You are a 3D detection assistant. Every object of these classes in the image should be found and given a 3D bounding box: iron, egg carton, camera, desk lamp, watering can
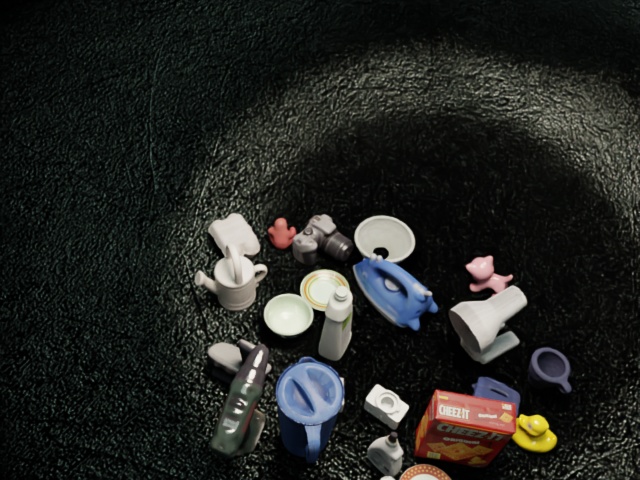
[{"bbox_3d":[0.187,0.109,1.489,0.257,0.141,0.119,39,58,24],"label":"iron"},{"bbox_3d":[-0.237,-0.004,1.590,0.107,0.069,0.150,-25,57,-22],"label":"egg carton"},{"bbox_3d":[0.015,0.006,1.584,0.136,0.101,0.143,33,56,20],"label":"camera"},{"bbox_3d":[0.404,0.205,1.384,0.204,0.213,0.117,-23,56,-21],"label":"desk lamp"},{"bbox_3d":[-0.221,0.090,1.436,0.173,0.194,0.100,-32,60,-26],"label":"watering can"}]

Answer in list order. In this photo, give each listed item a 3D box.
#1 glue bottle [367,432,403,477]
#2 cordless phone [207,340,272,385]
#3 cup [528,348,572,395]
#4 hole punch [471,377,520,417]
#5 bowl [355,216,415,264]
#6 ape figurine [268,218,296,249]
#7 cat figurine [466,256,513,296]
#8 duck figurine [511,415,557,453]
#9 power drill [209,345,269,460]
[{"bbox_3d":[0.143,0.440,1.199,0.037,0.173,0.078,-35,62,-28],"label":"glue bottle"},{"bbox_3d":[-0.187,0.260,1.308,0.147,0.185,0.094,21,53,12],"label":"cordless phone"},{"bbox_3d":[0.547,0.329,1.373,0.092,0.095,0.117,-19,55,-19],"label":"cup"},{"bbox_3d":[0.405,0.370,1.330,0.108,0.091,0.101,22,53,13],"label":"hole punch"},{"bbox_3d":[0.177,0.016,1.606,0.167,0.075,0.167,2,51,-3],"label":"bowl"},{"bbox_3d":[-0.108,-0.025,1.603,0.077,0.092,0.076,13,51,6],"label":"ape figurine"},{"bbox_3d":[0.453,0.093,1.540,0.127,0.118,0.067,20,52,11],"label":"cat figurine"},{"bbox_3d":[0.487,0.429,1.293,0.104,0.086,0.078,23,53,13],"label":"duck figurine"},{"bbox_3d":[-0.161,0.361,1.213,0.075,0.208,0.230,15,52,8],"label":"power drill"}]
